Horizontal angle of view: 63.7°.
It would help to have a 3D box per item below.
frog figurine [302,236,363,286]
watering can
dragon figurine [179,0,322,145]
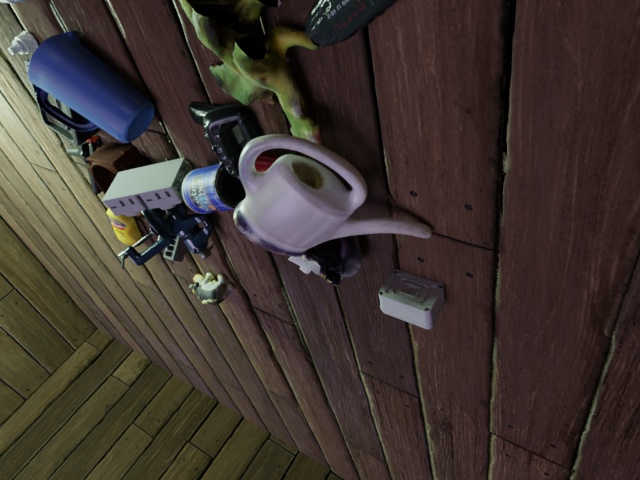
[{"bbox_3d":[0.024,0.022,1.059,0.138,0.122,0.159,25,-177,7],"label":"frog figurine"},{"bbox_3d":[0.003,-0.044,0.877,0.345,0.106,0.220,31,131,-21],"label":"watering can"},{"bbox_3d":[-0.141,-0.293,0.808,0.410,0.124,0.239,41,157,0],"label":"dragon figurine"}]
